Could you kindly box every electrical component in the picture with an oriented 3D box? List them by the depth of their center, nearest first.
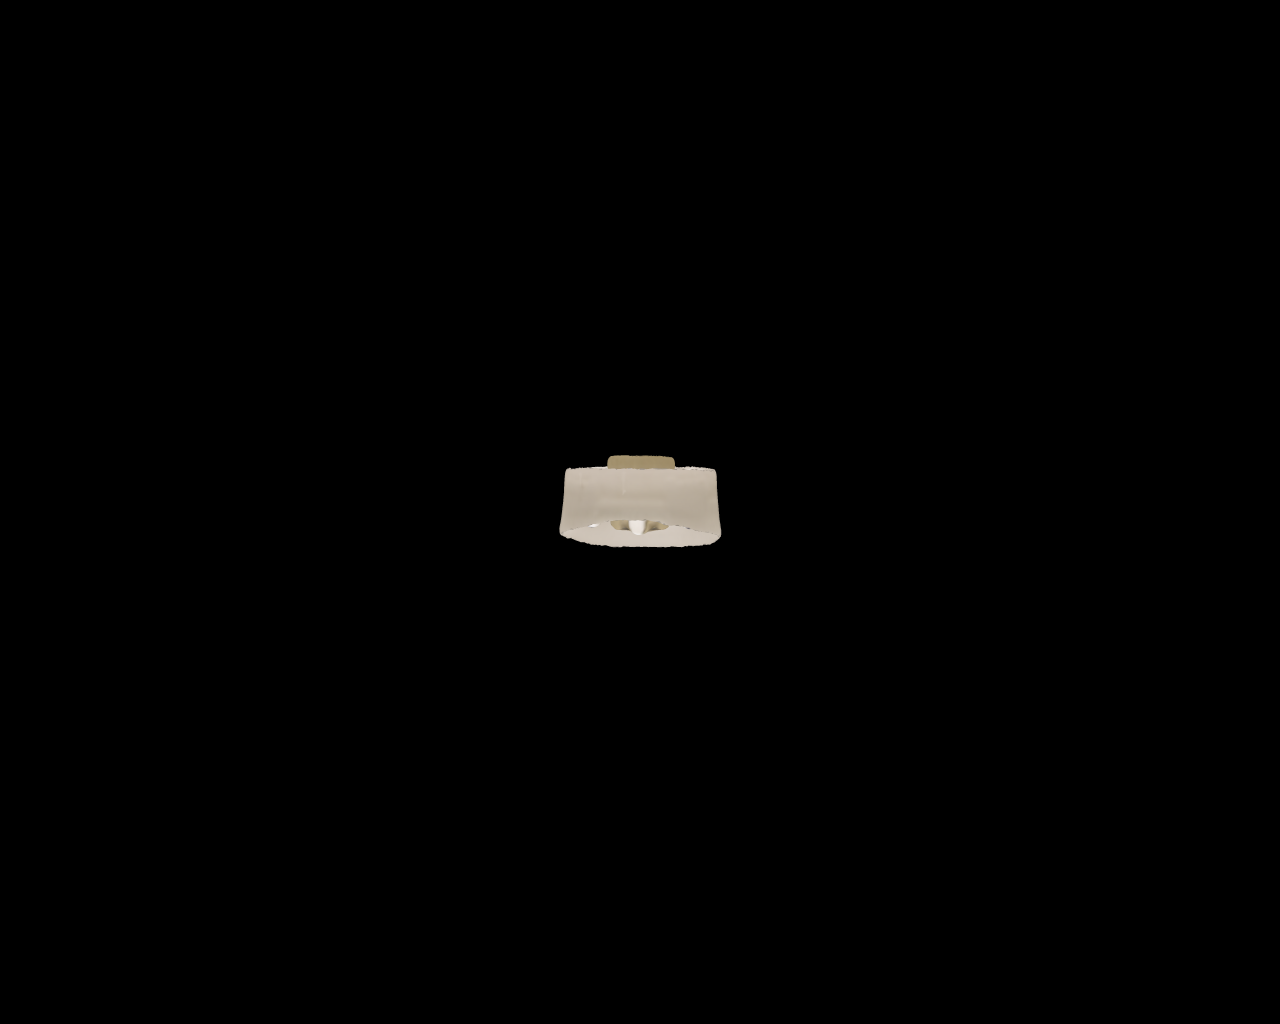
[{"bbox_3d":[0.001,-0.003,0.650,0.099,0.064,0.099,0,4,0],"label":"electrical component"}]
